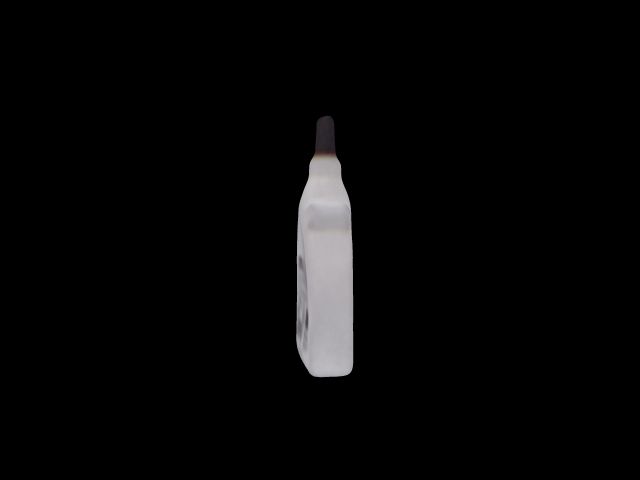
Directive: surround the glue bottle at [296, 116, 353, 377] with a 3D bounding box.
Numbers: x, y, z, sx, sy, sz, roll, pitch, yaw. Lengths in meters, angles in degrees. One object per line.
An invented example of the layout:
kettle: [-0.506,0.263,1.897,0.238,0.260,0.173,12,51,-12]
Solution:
glue bottle: [0.004,0.001,0.400,0.037,0.173,0.078,-1,7,-9]
